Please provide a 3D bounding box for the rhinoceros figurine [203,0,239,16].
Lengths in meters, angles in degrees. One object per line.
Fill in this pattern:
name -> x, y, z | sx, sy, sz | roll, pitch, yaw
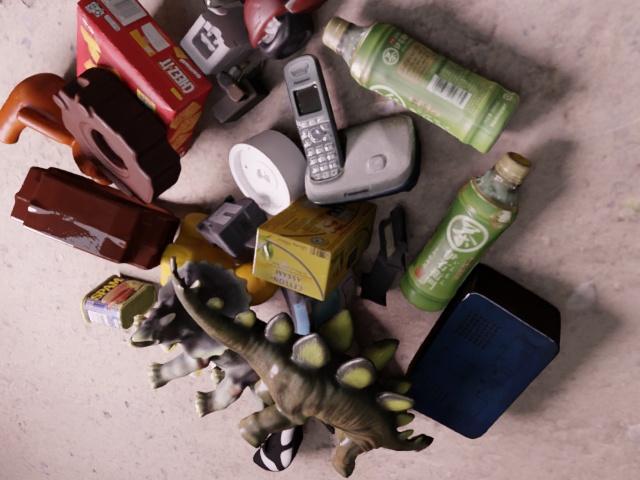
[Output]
rhinoceros figurine -> -0.156, -0.309, 0.603 | 0.191, 0.112, 0.073 | 39, 103, 37

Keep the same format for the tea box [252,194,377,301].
tea box -> -0.001, -0.002, 0.673 | 0.098, 0.169, 0.068 | 18, 118, 18

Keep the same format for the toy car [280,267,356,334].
toy car -> -0.004, 0.057, 0.747 | 0.103, 0.162, 0.109 | -14, 137, -11

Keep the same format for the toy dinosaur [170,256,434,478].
toy dinosaur -> -0.010, 0.174, 0.674 | 0.471, 0.105, 0.198 | 31, 118, -25

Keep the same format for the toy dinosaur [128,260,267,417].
toy dinosaur -> -0.130, 0.163, 0.797 | 0.192, 0.131, 0.404 | -27, 139, 16

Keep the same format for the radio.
radio -> 0.209, 0.157, 0.720 | 0.131, 0.073, 0.229 | 29, 127, 9

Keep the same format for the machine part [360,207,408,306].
machine part -> 0.088, 0.028, 0.714 | 0.039, 0.084, 0.138 | 4, 134, -13

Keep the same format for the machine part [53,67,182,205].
machine part -> -0.254, -0.124, 0.679 | 0.179, 0.056, 0.179 | 33, 153, 19

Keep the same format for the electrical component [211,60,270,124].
electrical component -> -0.099, -0.186, 0.672 | 0.078, 0.102, 0.045 | -31, 97, 25

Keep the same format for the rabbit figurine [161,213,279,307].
rabbit figurine -> -0.151, 0.063, 0.826 | 0.173, 0.122, 0.162 | 14, 123, -3

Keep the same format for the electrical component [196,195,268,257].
electrical component -> -0.110, -0.016, 0.733 | 0.119, 0.075, 0.047 | 21, 151, 54

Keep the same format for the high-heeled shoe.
high-heeled shoe -> -0.078, 0.316, 0.948 | 0.249, 0.086, 0.145 | -37, 94, 31

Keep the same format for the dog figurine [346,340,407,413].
dog figurine -> 0.054, 0.192, 0.812 | 0.191, 0.121, 0.172 | 15, 129, 3

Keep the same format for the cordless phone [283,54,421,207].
cordless phone -> 0.037, -0.139, 0.639 | 0.147, 0.089, 0.184 | -10, 105, 31

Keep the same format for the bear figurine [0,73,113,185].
bear figurine -> -0.374, -0.152, 0.817 | 0.195, 0.120, 0.132 | 47, 130, -10

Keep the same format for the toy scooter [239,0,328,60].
toy scooter -> -0.034, -0.298, 0.588 | 0.184, 0.075, 0.135 | -34, 90, 38

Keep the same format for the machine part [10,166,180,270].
machine part -> -0.315, -0.033, 0.784 | 0.201, 0.201, 0.087 | 21, 90, -6

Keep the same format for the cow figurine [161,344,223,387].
cow figurine -> -0.194, 0.195, 0.948 | 0.167, 0.068, 0.098 | 43, 121, -2
